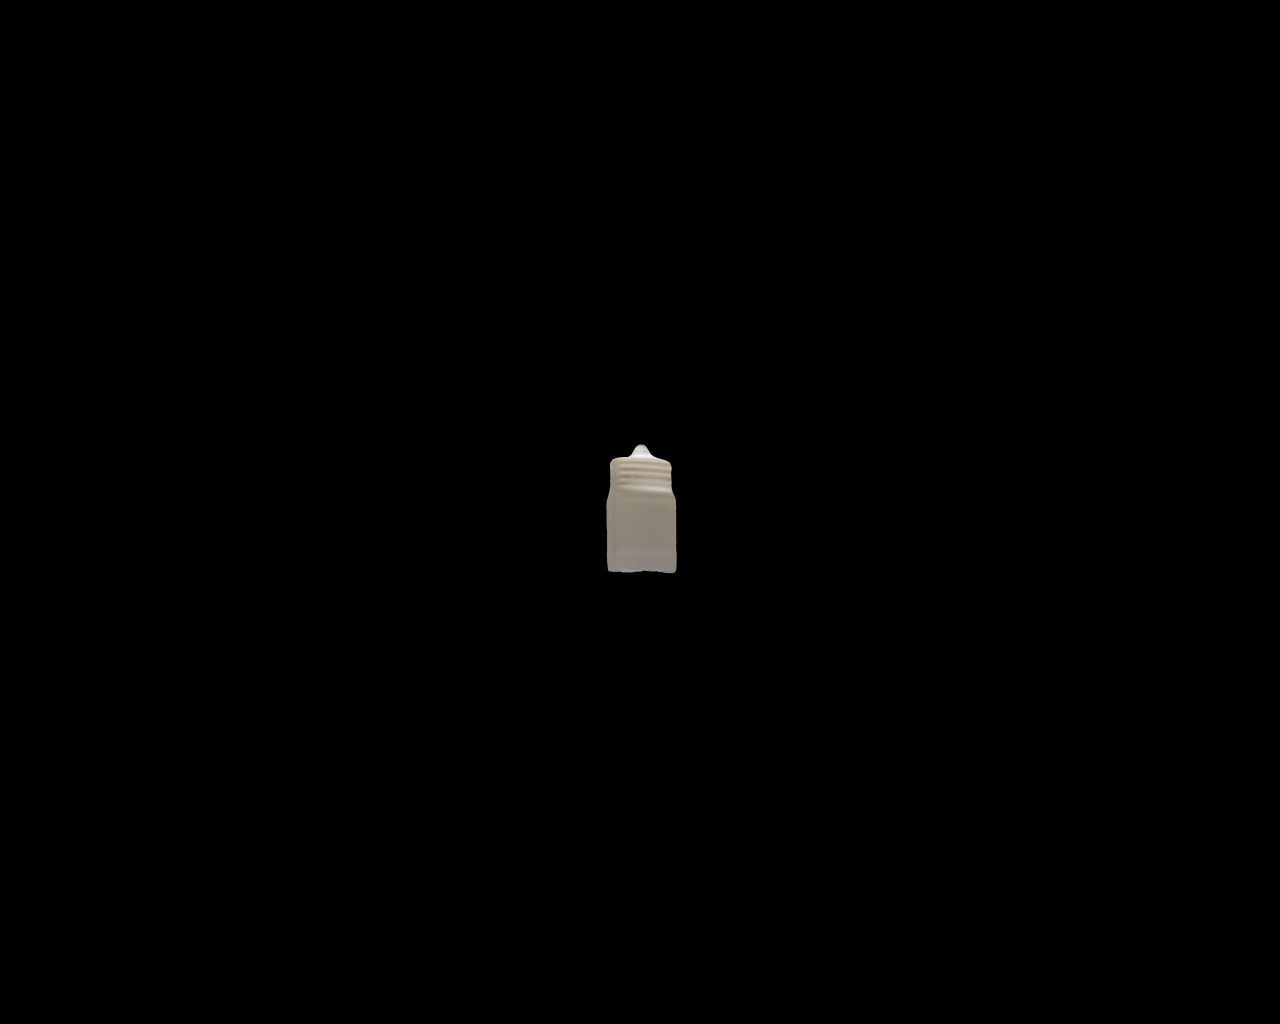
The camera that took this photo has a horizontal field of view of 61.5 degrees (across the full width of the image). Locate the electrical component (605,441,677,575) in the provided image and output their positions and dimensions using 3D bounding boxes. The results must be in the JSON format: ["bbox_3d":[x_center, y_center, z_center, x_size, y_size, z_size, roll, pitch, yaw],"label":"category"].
[{"bbox_3d":[0.001,-0.003,0.650,0.043,0.081,0.043,0,-4,0],"label":"electrical component"}]
